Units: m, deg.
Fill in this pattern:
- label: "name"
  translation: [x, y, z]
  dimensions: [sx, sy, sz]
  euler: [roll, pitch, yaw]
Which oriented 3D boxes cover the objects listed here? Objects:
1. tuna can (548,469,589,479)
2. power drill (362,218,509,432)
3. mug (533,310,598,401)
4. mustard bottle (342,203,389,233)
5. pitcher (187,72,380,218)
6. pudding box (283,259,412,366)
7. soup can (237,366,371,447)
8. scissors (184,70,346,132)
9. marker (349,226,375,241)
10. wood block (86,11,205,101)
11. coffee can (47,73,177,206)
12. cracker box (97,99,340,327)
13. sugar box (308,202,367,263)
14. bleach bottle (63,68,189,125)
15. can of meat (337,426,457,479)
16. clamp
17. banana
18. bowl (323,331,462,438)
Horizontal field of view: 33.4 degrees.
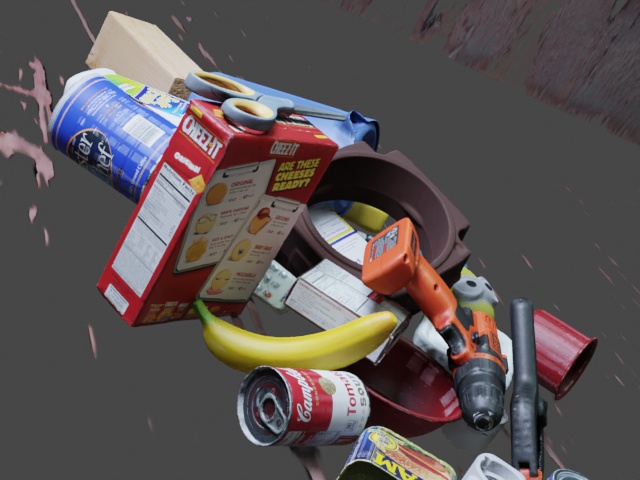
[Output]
- label: "tuna can"
  translation: [0.259, 0.269, 1.065]
  dimensions: [0.086, 0.034, 0.086]
  euler: [26, 20, -10]
- label: "power drill"
  translation: [0.116, 0.081, 1.047]
  dimensions: [0.187, 0.057, 0.184]
  euler: [51, 18, -17]
- label: "mug"
  translation: [0.290, 0.145, 1.347]
  dimensions: [0.082, 0.093, 0.117]
  euler: [34, -11, 25]
- label: "mustard bottle"
  translation: [0.002, -0.075, 1.509]
  dimensions: [0.191, 0.058, 0.096]
  euler: [23, 19, -16]
- label: "pitcher"
  translation: [-0.054, -0.124, 1.400]
  dimensions: [0.243, 0.149, 0.145]
  euler: [22, 3, 16]
- label: "pudding box"
  translation: [0.029, 0.070, 1.063]
  dimensions: [0.113, 0.039, 0.090]
  euler: [31, 19, 10]
- label: "soup can"
  translation: [-0.013, 0.147, 0.940]
  dimensions: [0.102, 0.069, 0.069]
  euler: [10, 27, -44]
- label: "scissors"
  translation: [-0.032, -0.116, 0.990]
  dimensions: [0.201, 0.016, 0.096]
  euler: [12, 26, -37]
- label: "marker"
  translation: [0.076, 0.008, 1.468]
  dimensions: [0.121, 0.020, 0.020]
  euler: [25, 20, -12]
- label: "wood block"
  translation: [-0.237, -0.231, 1.514]
  dimensions: [0.090, 0.091, 0.206]
  euler: [9, 27, -45]
- label: "coffee can"
  translation: [-0.225, -0.112, 1.223]
  dimensions: [0.140, 0.103, 0.102]
  euler: [34, 20, 12]
- label: "cracker box"
  translation: [-0.098, -0.024, 1.020]
  dimensions: [0.072, 0.214, 0.163]
  euler: [41, 23, 27]
- label: "sugar box"
  translation: [-0.009, 0.002, 1.270]
  dimensions: [0.093, 0.048, 0.176]
  euler: [-27, 67, -41]
- label: "bleach bottle"
  translation: [-0.188, -0.146, 1.315]
  dimensions: [0.251, 0.068, 0.102]
  euler: [19, 22, 19]
- label: "can of meat"
  translation: [0.066, 0.212, 0.909]
  dimensions: [0.102, 0.057, 0.084]
  euler: [31, 17, 4]
- label: "clamp"
  translation: [0.223, 0.187, 1.135]
  dimensions: [0.036, 0.164, 0.210]
  euler: [-6, 40, 16]
- label: "banana"
  translation: [-0.026, 0.096, 0.990]
  dimensions: [0.198, 0.069, 0.037]
  euler: [2, 26, 12]
- label: "bowl"
  translation: [0.063, 0.147, 1.061]
  dimensions: [0.162, 0.055, 0.162]
  euler: [26, 20, -10]
